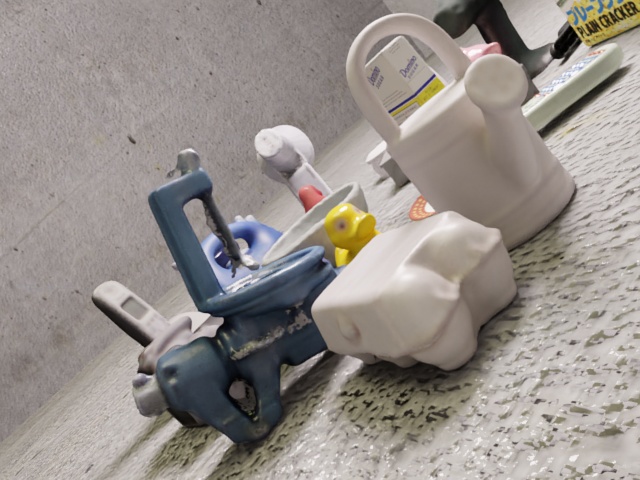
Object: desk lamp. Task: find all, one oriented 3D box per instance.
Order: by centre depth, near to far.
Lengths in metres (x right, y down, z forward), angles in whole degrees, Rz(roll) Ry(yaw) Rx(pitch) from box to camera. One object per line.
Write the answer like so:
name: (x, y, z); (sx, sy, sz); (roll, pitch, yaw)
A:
desk lamp: (-0.045, -0.135, 1.149); (0.118, 0.213, 0.203); (-40, 10, 7)

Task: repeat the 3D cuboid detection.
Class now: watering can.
watering can: (0.103, -0.091, 0.438); (0.101, 0.194, 0.172); (-47, 12, -30)

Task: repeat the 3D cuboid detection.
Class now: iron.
iron: (-0.133, 0.030, 0.968); (0.118, 0.141, 0.259); (-32, 13, 40)

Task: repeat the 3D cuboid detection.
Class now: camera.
camera: (-0.120, 0.121, 0.634); (0.143, 0.101, 0.137); (-29, 16, 51)

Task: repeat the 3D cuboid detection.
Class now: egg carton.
egg carton: (0.059, 0.040, 0.400); (0.107, 0.069, 0.150); (-46, 11, -25)

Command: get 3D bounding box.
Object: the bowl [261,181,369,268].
bowl: (0.007, 0.003, 0.749); (0.167, 0.075, 0.167); (-39, 10, 9)

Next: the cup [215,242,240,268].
cup: (-0.183, 0.064, 1.147); (0.091, 0.095, 0.118); (-29, 16, 50)

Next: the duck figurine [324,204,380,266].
duck figurine: (0.038, 0.001, 0.601); (0.078, 0.086, 0.104); (-45, 11, -24)

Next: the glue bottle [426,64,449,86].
glue bottle: (0.165, -0.223, 0.850); (0.037, 0.173, 0.078); (-41, 10, -3)

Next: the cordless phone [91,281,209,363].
cordless phone: (-0.211, 0.110, 0.781); (0.094, 0.185, 0.147); (-38, 10, 15)

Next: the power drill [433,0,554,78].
power drill: (0.272, -0.347, 0.882); (0.230, 0.208, 0.075); (-47, 12, -32)

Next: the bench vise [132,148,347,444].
bench vise: (-0.082, 0.044, 0.477); (0.208, 0.220, 0.121); (-48, 12, -34)

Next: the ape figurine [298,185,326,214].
ape figurine: (0.000, -0.058, 0.993); (0.077, 0.092, 0.076); (-33, 12, 37)

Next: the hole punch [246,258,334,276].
hole punch: (-0.030, 0.054, 0.615); (0.101, 0.091, 0.108); (-41, 10, 1)

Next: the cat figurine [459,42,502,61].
cat figurine: (0.229, -0.236, 0.826); (0.067, 0.118, 0.127); (-41, 10, 1)
